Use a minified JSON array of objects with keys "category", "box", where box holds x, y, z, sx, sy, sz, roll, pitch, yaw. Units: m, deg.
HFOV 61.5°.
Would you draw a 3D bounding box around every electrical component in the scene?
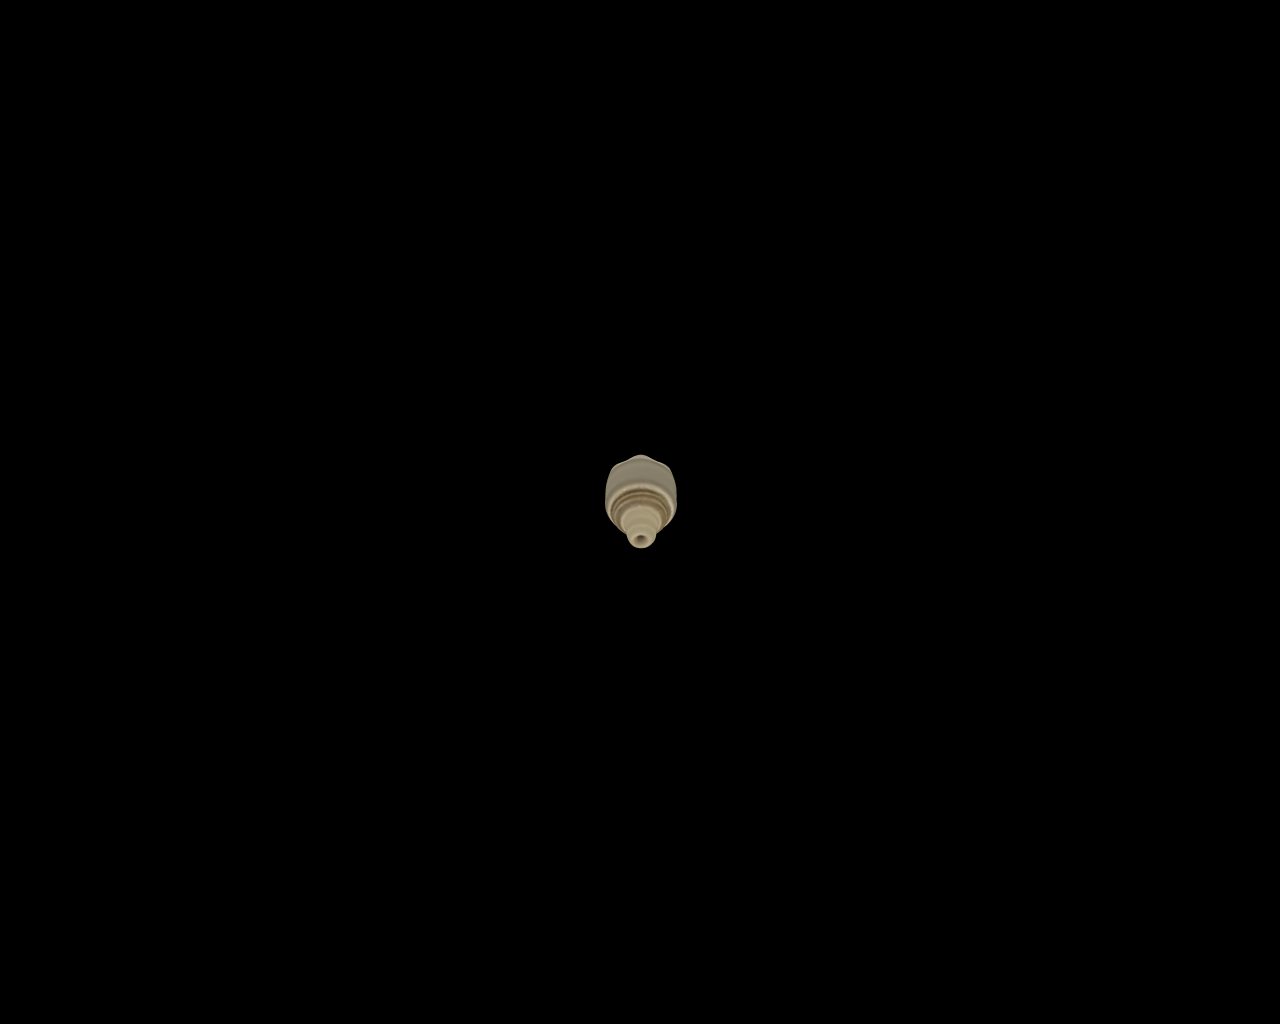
[{"category":"electrical component","box":[0.001,-0.003,0.650,0.043,0.043,0.062,0,40,0]}]
